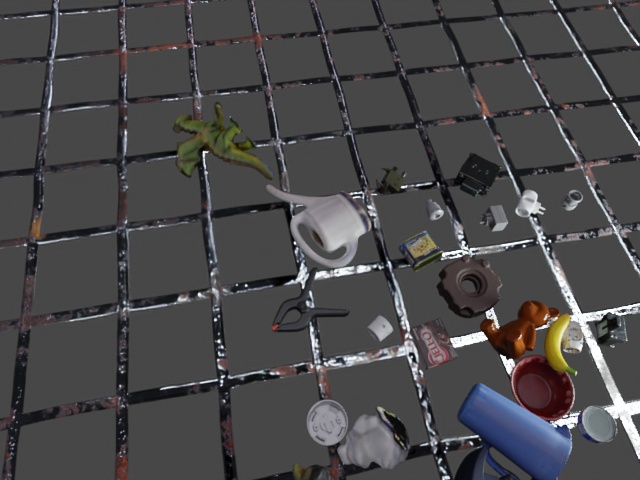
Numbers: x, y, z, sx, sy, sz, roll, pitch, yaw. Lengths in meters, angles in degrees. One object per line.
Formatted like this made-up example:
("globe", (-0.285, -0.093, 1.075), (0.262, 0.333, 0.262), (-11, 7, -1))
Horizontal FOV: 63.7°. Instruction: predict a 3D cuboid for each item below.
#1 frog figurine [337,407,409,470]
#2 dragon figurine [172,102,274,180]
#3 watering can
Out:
("frog figurine", (0.128, 0.488, 1.228), (0.158, 0.123, 0.138), (-44, 77, 14))
("dragon figurine", (-0.342, -0.283, 1.646), (0.243, 0.120, 0.416), (-35, 65, -2))
("watering can", (0.005, -0.077, 1.524), (0.226, 0.102, 0.353), (-28, 65, -18))
